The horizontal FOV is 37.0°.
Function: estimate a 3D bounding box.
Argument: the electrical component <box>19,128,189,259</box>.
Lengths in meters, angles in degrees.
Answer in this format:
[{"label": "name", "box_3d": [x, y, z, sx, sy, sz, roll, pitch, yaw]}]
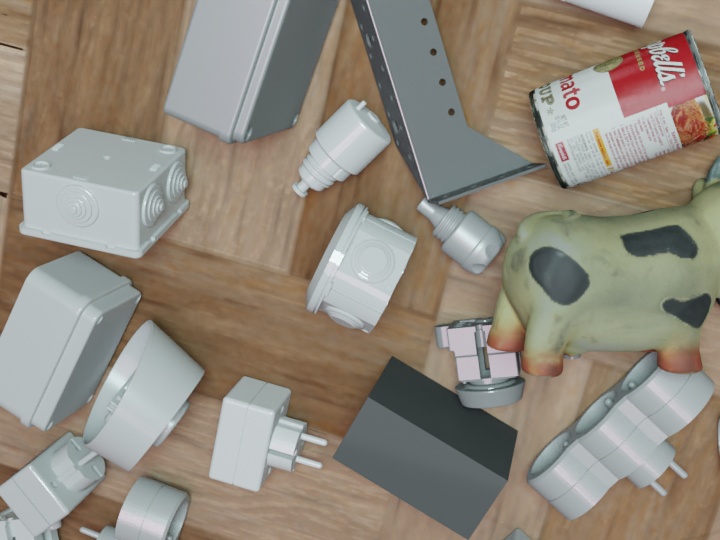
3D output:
[{"label": "electrical component", "box_3d": [-0.173, -0.056, 0.735, 0.100, 0.099, 0.048, 12, 119, 10]}]

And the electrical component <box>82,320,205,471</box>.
[{"label": "electrical component", "box_3d": [-0.159, 0.092, 0.772, 0.064, 0.099, 0.099, 38, 109, -6]}]

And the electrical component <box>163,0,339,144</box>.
[{"label": "electrical component", "box_3d": [-0.066, -0.143, 0.682, 0.056, 0.109, 0.108, 24, 108, 9]}]

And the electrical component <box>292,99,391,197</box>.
[{"label": "electrical component", "box_3d": [-0.015, -0.079, 0.722, 0.078, 0.040, 0.040, -43, 92, 19]}]

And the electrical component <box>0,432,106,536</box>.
[{"label": "electrical component", "box_3d": [-0.221, 0.152, 0.816, 0.077, 0.065, 0.047, -36, 94, 19]}]

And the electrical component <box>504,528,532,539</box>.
[{"label": "electrical component", "box_3d": [0.117, 0.240, 0.772, 0.077, 0.047, 0.065, 43, 109, 0]}]

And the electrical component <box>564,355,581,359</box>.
[{"label": "electrical component", "box_3d": [0.139, 0.020, 0.713, 0.040, 0.040, 0.078, -1, 104, 13]}]

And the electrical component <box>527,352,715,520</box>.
[{"label": "electrical component", "box_3d": [0.185, 0.120, 0.722, 0.074, 0.052, 0.138, 43, 109, -1]}]

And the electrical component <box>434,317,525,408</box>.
[{"label": "electrical component", "box_3d": [0.087, 0.062, 0.734, 0.066, 0.048, 0.055, -6, 95, 14]}]

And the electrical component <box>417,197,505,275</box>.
[{"label": "electrical component", "box_3d": [0.065, -0.027, 0.721, 0.061, 0.035, 0.035, 39, 109, 4]}]

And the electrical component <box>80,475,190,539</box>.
[{"label": "electrical component", "box_3d": [-0.186, 0.221, 0.833, 0.074, 0.052, 0.138, 19, 108, 7]}]

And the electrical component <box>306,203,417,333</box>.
[{"label": "electrical component", "box_3d": [0.000, 0.000, 0.720, 0.051, 0.080, 0.080, 26, 109, 0]}]

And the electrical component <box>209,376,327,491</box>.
[{"label": "electrical component", "box_3d": [-0.062, 0.124, 0.783, 0.077, 0.047, 0.065, 15, 107, 8]}]

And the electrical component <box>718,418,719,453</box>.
[{"label": "electrical component", "box_3d": [0.264, 0.114, 0.710, 0.046, 0.040, 0.040, -4, 104, 8]}]

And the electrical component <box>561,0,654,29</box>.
[{"label": "electrical component", "box_3d": [0.142, -0.182, 0.658, 0.081, 0.043, 0.043, 21, 108, 7]}]

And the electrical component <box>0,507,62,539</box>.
[{"label": "electrical component", "box_3d": [-0.265, 0.219, 0.855, 0.066, 0.048, 0.055, -9, 95, 15]}]

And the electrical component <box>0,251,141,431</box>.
[{"label": "electrical component", "box_3d": [-0.217, 0.052, 0.783, 0.057, 0.078, 0.113, 32, 109, 6]}]
